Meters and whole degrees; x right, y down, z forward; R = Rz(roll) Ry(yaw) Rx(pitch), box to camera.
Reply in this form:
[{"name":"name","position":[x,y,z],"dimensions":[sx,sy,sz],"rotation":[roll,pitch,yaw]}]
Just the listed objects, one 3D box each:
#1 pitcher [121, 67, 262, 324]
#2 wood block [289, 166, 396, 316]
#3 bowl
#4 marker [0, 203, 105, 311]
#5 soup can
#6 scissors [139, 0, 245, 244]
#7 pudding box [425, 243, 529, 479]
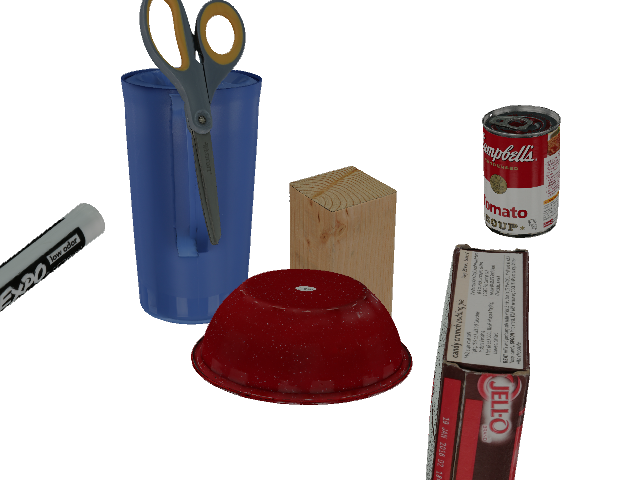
[{"name":"pitcher","position":[-0.125,-0.043,1.037],"dimensions":[0.145,0.243,0.148],"rotation":[16,22,38]},{"name":"wood block","position":[0.023,0.033,1.222],"dimensions":[0.090,0.206,0.090],"rotation":[-17,32,-29]},{"name":"bowl","position":[-0.012,0.060,0.769],"dimensions":[0.162,0.055,0.162],"rotation":[2,16,-1]},{"name":"marker","position":[-0.151,0.021,0.515],"dimensions":[0.020,0.020,0.121],"rotation":[0,33,41]},{"name":"soup can","position":[0.180,-0.062,0.959],"dimensions":[0.068,0.102,0.068],"rotation":[-4,28,2]},{"name":"scissors","position":[-0.081,-0.105,0.835],"dimensions":[0.096,0.202,0.016],"rotation":[-22,3,-32]},{"name":"pudding box","position":[0.070,0.065,0.470],"dimensions":[0.039,0.090,0.113],"rotation":[7,26,5]}]
